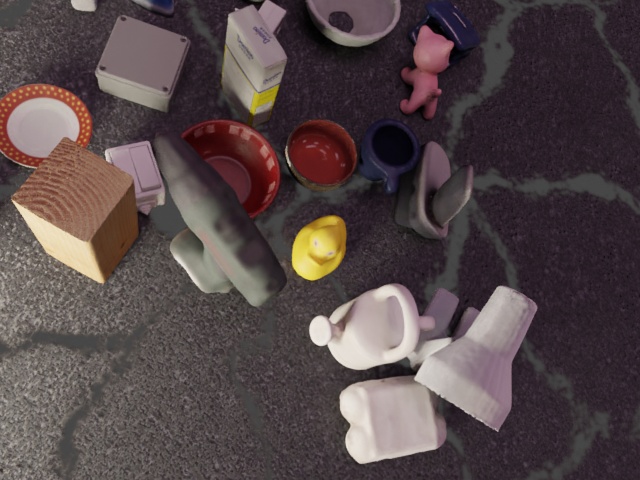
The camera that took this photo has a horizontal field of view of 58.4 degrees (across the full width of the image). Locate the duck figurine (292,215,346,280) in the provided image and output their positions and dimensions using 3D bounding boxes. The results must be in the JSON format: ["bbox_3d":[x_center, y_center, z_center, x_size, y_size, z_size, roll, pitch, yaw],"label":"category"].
[{"bbox_3d":[0.008,0.003,0.837,0.077,0.086,0.105,35,67,-4],"label":"duck figurine"}]

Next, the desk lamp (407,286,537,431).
[{"bbox_3d":[0.199,0.149,0.781,0.118,0.213,0.203,33,67,-5],"label":"desk lamp"}]

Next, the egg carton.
[{"bbox_3d":[0.102,0.247,0.800,0.150,0.069,0.107,-5,75,-18],"label":"egg carton"}]

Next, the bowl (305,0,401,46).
[{"bbox_3d":[0.048,-0.393,0.975,0.168,0.074,0.167,5,72,-15],"label":"bowl"}]

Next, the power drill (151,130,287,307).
[{"bbox_3d":[-0.138,-0.008,0.731,0.076,0.208,0.229,-39,87,-23],"label":"power drill"}]

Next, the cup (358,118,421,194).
[{"bbox_3d":[0.099,-0.117,0.896,0.092,0.094,0.118,4,72,-15],"label":"cup"}]

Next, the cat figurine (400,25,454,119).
[{"bbox_3d":[0.185,-0.286,0.961,0.067,0.117,0.128,5,72,-15],"label":"cat figurine"}]

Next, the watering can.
[{"bbox_3d":[0.075,0.118,0.763,0.173,0.193,0.101,-25,82,-22],"label":"watering can"}]

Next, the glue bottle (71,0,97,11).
[{"bbox_3d":[-0.343,-0.409,0.810,0.037,0.173,0.078,-4,75,-17],"label":"glue bottle"}]

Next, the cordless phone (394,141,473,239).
[{"bbox_3d":[0.191,-0.091,0.866,0.094,0.184,0.147,9,71,-13],"label":"cordless phone"}]

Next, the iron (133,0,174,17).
[{"bbox_3d":[-0.301,-0.477,0.860,0.119,0.141,0.258,-40,88,-23],"label":"iron"}]

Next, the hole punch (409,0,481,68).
[{"bbox_3d":[0.229,-0.375,1.015,0.101,0.091,0.108,-36,86,-23],"label":"hole punch"}]
